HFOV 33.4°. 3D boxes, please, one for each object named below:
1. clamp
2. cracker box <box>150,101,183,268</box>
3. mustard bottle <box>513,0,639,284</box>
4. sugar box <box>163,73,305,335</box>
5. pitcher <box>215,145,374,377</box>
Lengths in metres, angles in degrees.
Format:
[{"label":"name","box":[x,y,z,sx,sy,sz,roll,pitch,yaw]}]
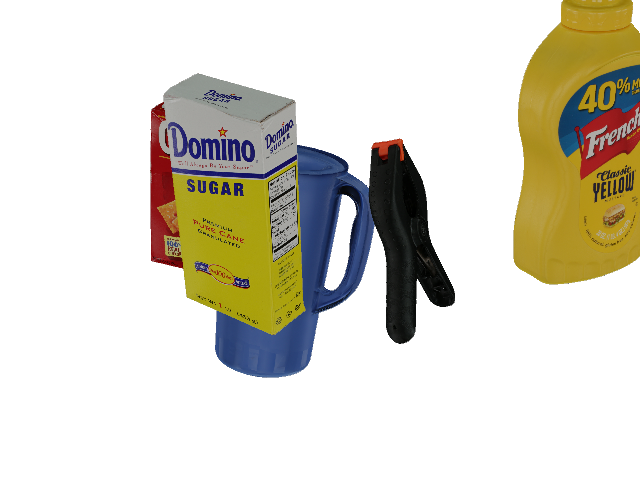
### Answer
[{"label":"clamp","box":[0.071,0.002,0.919,0.039,0.171,0.120,-13,16,24]},{"label":"cracker box","box":[-0.129,-0.060,1.340,0.164,0.214,0.072,13,29,16]},{"label":"mustard bottle","box":[0.166,-0.073,0.655,0.096,0.192,0.058,-16,29,-23]},{"label":"sugar box","box":[-0.061,-0.025,0.775,0.093,0.176,0.048,19,40,32]},{"label":"pitcher","box":[-0.040,0.023,1.153,0.144,0.243,0.149,0,19,-23]}]
